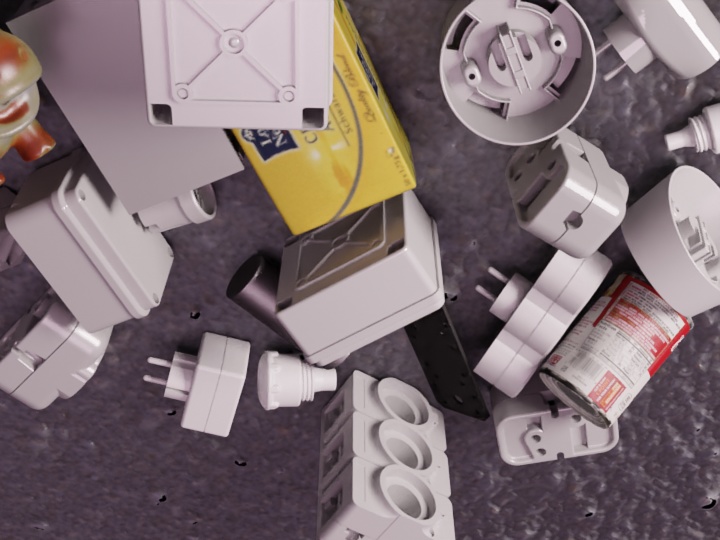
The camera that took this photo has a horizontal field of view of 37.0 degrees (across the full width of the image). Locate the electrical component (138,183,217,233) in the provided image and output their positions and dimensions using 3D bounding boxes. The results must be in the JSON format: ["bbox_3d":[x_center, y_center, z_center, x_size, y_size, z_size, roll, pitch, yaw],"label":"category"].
[{"bbox_3d":[-0.133,-0.049,0.774,0.046,0.040,0.040,-17,122,16],"label":"electrical component"}]

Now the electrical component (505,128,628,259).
[{"bbox_3d":[0.143,-0.054,0.740,0.059,0.095,0.053,28,118,-18],"label":"electrical component"}]

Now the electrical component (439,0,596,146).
[{"bbox_3d":[0.100,-0.139,0.702,0.099,0.064,0.099,-1,124,-1],"label":"electrical component"}]

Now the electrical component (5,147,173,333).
[{"bbox_3d":[-0.189,-0.022,0.768,0.057,0.078,0.113,-20,122,16],"label":"electrical component"}]

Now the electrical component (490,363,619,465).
[{"bbox_3d":[0.156,0.114,0.874,0.095,0.059,0.053,-10,123,6],"label":"electrical component"}]

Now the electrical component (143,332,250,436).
[{"bbox_3d":[-0.134,0.087,0.860,0.077,0.047,0.065,14,122,-8],"label":"electrical component"}]

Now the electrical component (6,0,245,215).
[{"bbox_3d":[-0.147,-0.125,0.709,0.089,0.061,0.150,-20,122,12],"label":"electrical component"}]

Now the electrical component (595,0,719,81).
[{"bbox_3d":[0.187,-0.156,0.704,0.079,0.044,0.077,-37,117,21],"label":"electrical component"}]

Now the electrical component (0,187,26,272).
[{"bbox_3d":[-0.284,-0.036,0.770,0.077,0.066,0.047,39,119,9],"label":"electrical component"}]

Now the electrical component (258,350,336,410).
[{"bbox_3d":[-0.051,0.088,0.864,0.062,0.048,0.048,1,124,-10],"label":"electrical component"}]

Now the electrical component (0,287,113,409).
[{"bbox_3d":[-0.238,0.061,0.836,0.059,0.053,0.095,39,115,-23],"label":"electrical component"}]

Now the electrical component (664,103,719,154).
[{"bbox_3d":[0.244,-0.097,0.750,0.061,0.035,0.035,-15,123,12],"label":"electrical component"}]

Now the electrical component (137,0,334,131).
[{"bbox_3d":[-0.070,-0.140,0.623,0.109,0.056,0.108,1,121,0],"label":"electrical component"}]

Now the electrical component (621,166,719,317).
[{"bbox_3d":[0.234,-0.018,0.768,0.064,0.099,0.099,-36,117,28],"label":"electrical component"}]

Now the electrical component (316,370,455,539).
[{"bbox_3d":[0.021,0.158,0.847,0.089,0.150,0.061,27,120,-18],"label":"electrical component"}]

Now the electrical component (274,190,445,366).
[{"bbox_3d":[0.000,0.000,0.767,0.109,0.108,0.056,-27,117,16],"label":"electrical component"}]

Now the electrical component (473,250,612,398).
[{"bbox_3d":[0.124,0.026,0.822,0.074,0.052,0.138,35,120,7],"label":"electrical component"}]
